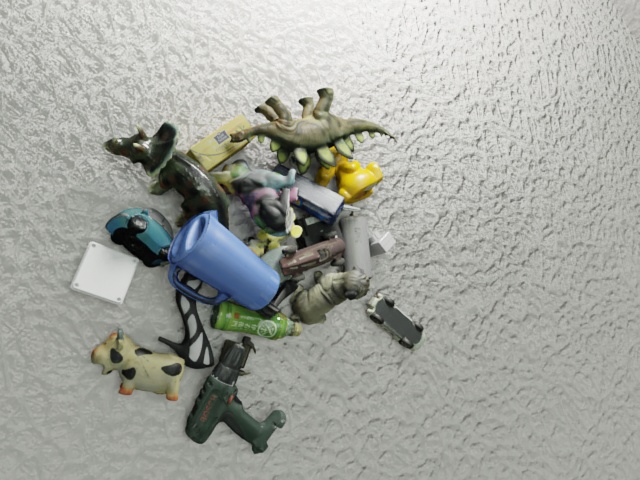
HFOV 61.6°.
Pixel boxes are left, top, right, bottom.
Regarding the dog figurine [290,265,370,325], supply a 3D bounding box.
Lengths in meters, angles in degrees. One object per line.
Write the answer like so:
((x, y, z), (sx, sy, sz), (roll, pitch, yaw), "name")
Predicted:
((0.021, 0.142, 1.327), (0.121, 0.190, 0.172), (42, 66, -14), "dog figurine")

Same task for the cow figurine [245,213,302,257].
((-0.130, -0.004, 1.344), (0.167, 0.098, 0.068), (-34, 101, -9), "cow figurine")

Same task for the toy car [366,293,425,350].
((0.210, 0.228, 1.485), (0.201, 0.056, 0.073), (41, 71, -13), "toy car")

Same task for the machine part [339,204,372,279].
((0.096, 0.023, 1.452), (0.079, 0.079, 0.243), (0, 81, -27), "machine part")

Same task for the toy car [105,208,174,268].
((-0.384, -0.018, 1.202), (0.161, 0.109, 0.103), (43, 47, -23), "toy car")

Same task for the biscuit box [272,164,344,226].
((-0.038, -0.116, 1.377), (0.203, 0.059, 0.063), (29, 65, 9), "biscuit box")

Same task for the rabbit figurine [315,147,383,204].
((0.061, -0.185, 1.475), (0.162, 0.122, 0.173), (-25, 78, -20), "rabbit figurine")

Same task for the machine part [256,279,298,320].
((-0.099, 0.138, 1.301), (0.039, 0.084, 0.139), (52, 35, -8), "machine part")

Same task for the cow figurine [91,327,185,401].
((-0.388, 0.263, 1.148), (0.195, 0.085, 0.127), (15, 82, -15), "cow figurine")

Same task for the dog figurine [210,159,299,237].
((-0.166, -0.104, 1.276), (0.219, 0.108, 0.191), (6, 64, 11), "dog figurine")

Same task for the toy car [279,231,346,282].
((-0.013, 0.040, 1.328), (0.202, 0.053, 0.089), (-19, 99, -41), "toy car")

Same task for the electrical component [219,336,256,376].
((-0.195, 0.276, 1.273), (0.078, 0.045, 0.102), (11, 70, 4), "electrical component")

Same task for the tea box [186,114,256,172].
((-0.247, -0.225, 1.315), (0.169, 0.098, 0.068), (-43, 101, -29), "tea box")

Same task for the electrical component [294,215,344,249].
((-0.003, -0.004, 1.419), (0.115, 0.058, 0.134), (-16, 88, -27), "electrical component")

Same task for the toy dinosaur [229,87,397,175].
((-0.004, -0.275, 1.363), (0.471, 0.105, 0.198), (-15, 94, -26), "toy dinosaur")

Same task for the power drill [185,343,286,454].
((-0.178, 0.375, 1.218), (0.207, 0.086, 0.232), (39, 81, -25), "power drill")

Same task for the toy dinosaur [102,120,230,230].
((-0.287, -0.114, 1.218), (0.404, 0.192, 0.131), (43, 66, -12), "toy dinosaur")

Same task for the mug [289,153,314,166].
((-0.046, -0.258, 1.436), (0.109, 0.081, 0.107), (48, 69, -13), "mug")

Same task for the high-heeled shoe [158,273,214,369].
((-0.269, 0.166, 1.235), (0.145, 0.086, 0.248), (27, 74, -21), "high-heeled shoe")
